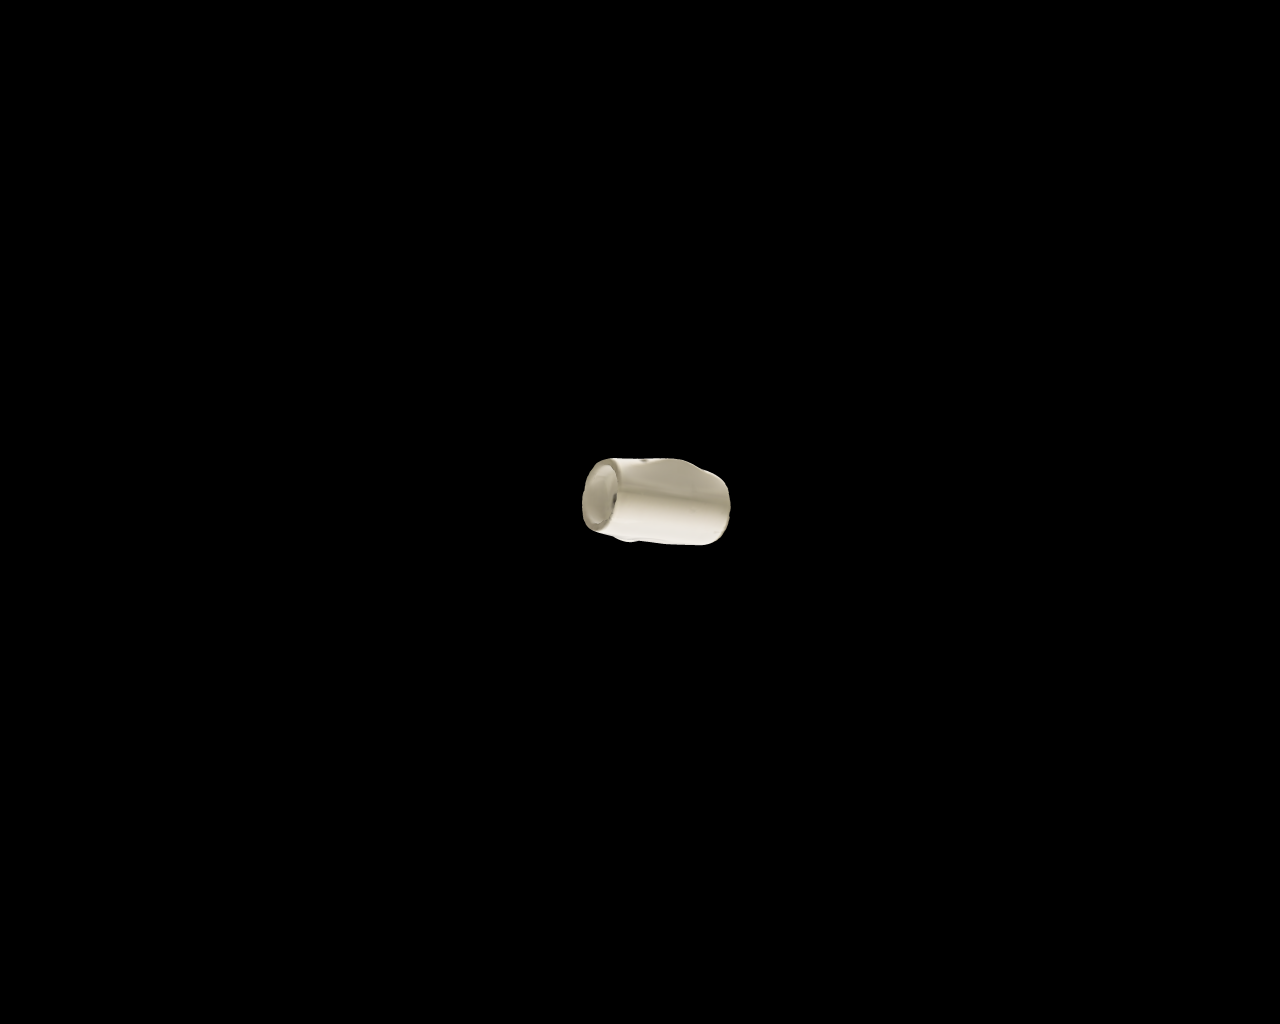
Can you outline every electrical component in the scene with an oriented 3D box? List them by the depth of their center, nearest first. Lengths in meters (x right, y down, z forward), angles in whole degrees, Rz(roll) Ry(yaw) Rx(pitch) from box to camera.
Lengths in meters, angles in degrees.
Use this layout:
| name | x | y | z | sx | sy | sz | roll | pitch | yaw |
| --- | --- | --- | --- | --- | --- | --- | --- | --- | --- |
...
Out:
| name | x | y | z | sx | sy | sz | roll | pitch | yaw |
| --- | --- | --- | --- | --- | --- | --- | --- | --- | --- |
| electrical component | 0.001 | -0.003 | 0.650 | 0.077 | 0.043 | 0.079 | 7 | -14 | -30 |
